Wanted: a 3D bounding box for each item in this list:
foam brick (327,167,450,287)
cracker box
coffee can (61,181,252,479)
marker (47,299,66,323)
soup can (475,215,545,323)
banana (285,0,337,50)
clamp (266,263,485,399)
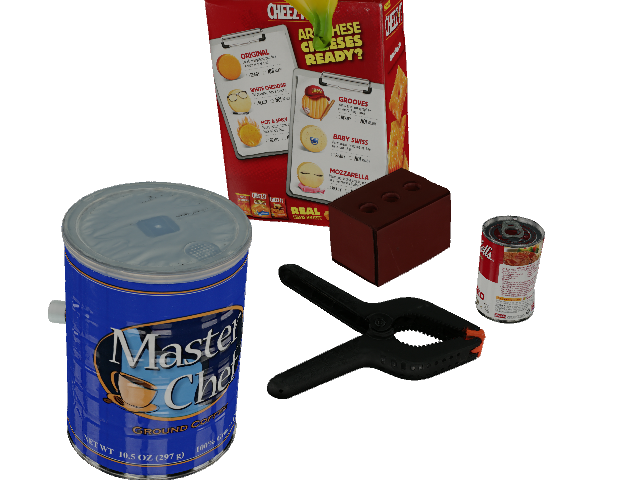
[{"bbox_3d":[0.052,-0.011,0.786,0.078,0.051,0.053,-27,39,-32],"label":"foam brick"},{"bbox_3d":[-0.006,-0.121,0.966,0.164,0.214,0.072,6,29,20],"label":"cracker box"},{"bbox_3d":[-0.095,0.051,0.614,0.103,0.140,0.103,5,30,-3],"label":"coffee can"},{"bbox_3d":[-0.162,0.063,0.864,0.121,0.020,0.020,5,1,13],"label":"marker"},{"bbox_3d":[0.210,0.032,1.188,0.068,0.102,0.068,0,30,0],"label":"soup can"},{"bbox_3d":[-0.060,-0.170,0.665,0.198,0.069,0.037,20,-33,31],"label":"banana"},{"bbox_3d":[0.049,0.097,1.014,0.210,0.036,0.164,9,44,4],"label":"clamp"}]
